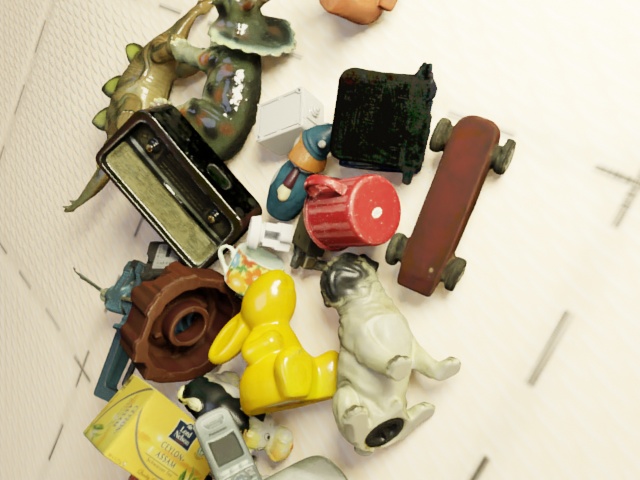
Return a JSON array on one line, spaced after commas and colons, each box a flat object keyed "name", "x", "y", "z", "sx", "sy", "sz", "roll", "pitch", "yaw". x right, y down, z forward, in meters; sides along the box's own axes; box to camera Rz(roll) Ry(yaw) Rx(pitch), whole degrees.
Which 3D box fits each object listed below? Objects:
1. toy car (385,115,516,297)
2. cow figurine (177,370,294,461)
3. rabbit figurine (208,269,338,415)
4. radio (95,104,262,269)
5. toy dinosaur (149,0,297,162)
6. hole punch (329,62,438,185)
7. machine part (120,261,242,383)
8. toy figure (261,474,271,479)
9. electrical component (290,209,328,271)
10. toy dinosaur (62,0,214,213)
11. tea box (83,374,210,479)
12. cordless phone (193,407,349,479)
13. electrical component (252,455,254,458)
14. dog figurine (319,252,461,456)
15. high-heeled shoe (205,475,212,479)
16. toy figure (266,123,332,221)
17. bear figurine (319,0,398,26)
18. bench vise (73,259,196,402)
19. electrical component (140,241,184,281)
[{"name": "toy car", "x": 0.141, "y": -0.037, "z": 0.592, "sx": 0.089, "sy": 0.053, "sz": 0.202, "roll": 22, "pitch": 98, "yaw": 20}, {"name": "cow figurine", "x": -0.114, "y": 0.237, "z": 0.722, "sx": 0.168, "sy": 0.098, "sz": 0.068, "roll": 23, "pitch": 91, "yaw": 38}, {"name": "rabbit figurine", "x": -0.058, "y": 0.127, "z": 0.685, "sx": 0.162, "sy": 0.122, "sz": 0.173, "roll": -25, "pitch": 68, "yaw": 40}, {"name": "radio", "x": -0.202, "y": -0.077, "z": 0.785, "sx": 0.131, "sy": 0.073, "sz": 0.229, "roll": -37, "pitch": 97, "yaw": 29}, {"name": "toy dinosaur", "x": -0.152, "y": -0.208, "z": 0.819, "sx": 0.192, "sy": 0.131, "sz": 0.404, "roll": 23, "pitch": 104, "yaw": 39}, {"name": "hole punch", "x": 0.075, "y": -0.138, "z": 0.650, "sx": 0.116, "sy": 0.092, "sz": 0.142, "roll": 9, "pitch": 89, "yaw": 5}, {"name": "machine part", "x": -0.193, "y": 0.117, "z": 0.760, "sx": 0.056, "sy": 0.179, "sz": 0.179, "roll": 28, "pitch": 100, "yaw": 41}, {"name": "toy figure", "x": -0.078, "y": 0.385, "z": 0.675, "sx": 0.089, "sy": 0.082, "sz": 0.180, "roll": -22, "pitch": 77, "yaw": 15}, {"name": "electrical component", "x": -0.001, "y": -0.004, "z": 0.708, "sx": 0.078, "sy": 0.045, "sz": 0.102, "roll": 18, "pitch": 92, "yaw": 67}, {"name": "toy dinosaur", "x": -0.323, "y": -0.231, "z": 0.953, "sx": 0.199, "sy": 0.105, "sz": 0.471, "roll": 33, "pitch": 90, "yaw": 48}, {"name": "tea box", "x": -0.217, "y": 0.271, "z": 0.723, "sx": 0.068, "sy": 0.169, "sz": 0.098, "roll": 13, "pitch": 57, "yaw": 44}, {"name": "cordless phone", "x": -0.060, "y": 0.272, "z": 0.641, "sx": 0.184, "sy": 0.146, "sz": 0.088, "roll": 57, "pitch": 153, "yaw": 24}, {"name": "electrical component", "x": -0.120, "y": 0.344, "z": 0.757, "sx": 0.063, "sy": 0.021, "sz": 0.094, "roll": 8, "pitch": 86, "yaw": 39}, {"name": "dog figurine", "x": 0.044, "y": 0.126, "z": 0.628, "sx": 0.172, "sy": 0.121, "sz": 0.191, "roll": -55, "pitch": 41, "yaw": 14}, {"name": "high-heeled shoe", "x": -0.182, "y": 0.468, "z": 0.776, "sx": 0.145, "sy": 0.086, "sz": 0.248, "roll": -25, "pitch": 84, "yaw": 0}, {"name": "toy figure", "x": -0.024, "y": -0.094, "z": 0.714, "sx": 0.154, "sy": 0.058, "sz": 0.064, "roll": -59, "pitch": 19, "yaw": 30}, {"name": "bear figurine", "x": 0.081, "y": -0.362, "z": 0.648, "sx": 0.196, "sy": 0.132, "sz": 0.120, "roll": -44, "pitch": 62, "yaw": 32}, {"name": "bench vise", "x": -0.301, "y": 0.155, "z": 0.856, "sx": 0.224, "sy": 0.128, "sz": 0.240, "roll": 12, "pitch": 72, "yaw": 21}, {"name": "electrical component", "x": -0.231, "y": 0.029, "z": 0.846, "sx": 0.075, "sy": 0.047, "sz": 0.119, "roll": 3, "pitch": 44, "yaw": 2}]
